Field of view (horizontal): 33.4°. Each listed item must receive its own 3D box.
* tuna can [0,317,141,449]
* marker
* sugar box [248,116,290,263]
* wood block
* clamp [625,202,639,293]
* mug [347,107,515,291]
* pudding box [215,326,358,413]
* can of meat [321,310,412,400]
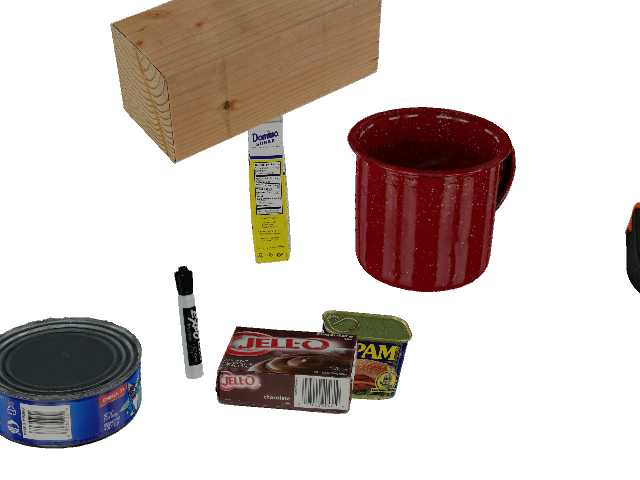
[{"bbox_3d":[-0.140,0.076,0.580,0.086,0.034,0.086,2,24,-1],"label":"tuna can"},{"bbox_3d":[-0.137,0.085,1.111,0.020,0.121,0.020,-4,16,1],"label":"marker"},{"bbox_3d":[-0.062,-0.072,1.247,0.048,0.176,0.093,-5,26,-2],"label":"sugar box"},{"bbox_3d":[-0.058,-0.159,0.892,0.205,0.091,0.090,-27,53,-24],"label":"wood block"},{"bbox_3d":[0.267,0.037,0.701,0.120,0.039,0.171,-2,45,-19],"label":"clamp"},{"bbox_3d":[0.071,-0.027,0.633,0.117,0.081,0.093,-22,37,-34],"label":"mug"},{"bbox_3d":[-0.026,0.109,0.915,0.113,0.039,0.090,6,20,4],"label":"pudding box"},{"bbox_3d":[0.045,0.133,1.222,0.102,0.084,0.057,6,24,-12],"label":"can of meat"}]
